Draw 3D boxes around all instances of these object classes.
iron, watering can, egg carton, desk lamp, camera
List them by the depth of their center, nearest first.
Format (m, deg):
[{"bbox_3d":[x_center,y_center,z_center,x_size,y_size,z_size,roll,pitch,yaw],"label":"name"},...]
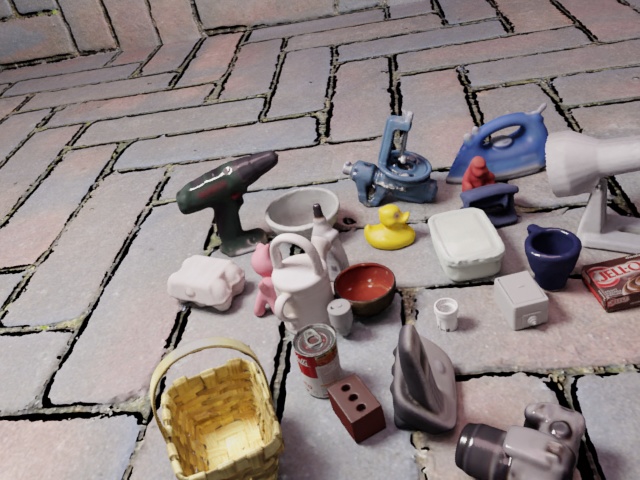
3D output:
[{"bbox_3d":[0.250,0.264,0.724,0.136,0.101,0.143,12,42,31],"label":"camera"},{"bbox_3d":[-0.032,0.063,1.008,0.100,0.194,0.173,-5,36,10],"label":"watering can"},{"bbox_3d":[0.516,-0.097,1.044,0.202,0.214,0.118,10,41,29],"label":"desk lamp"},{"bbox_3d":[-0.228,0.086,1.144,0.150,0.069,0.107,7,40,25],"label":"egg carton"},{"bbox_3d":[0.409,-0.222,1.314,0.258,0.142,0.118,-15,35,-4],"label":"iron"}]

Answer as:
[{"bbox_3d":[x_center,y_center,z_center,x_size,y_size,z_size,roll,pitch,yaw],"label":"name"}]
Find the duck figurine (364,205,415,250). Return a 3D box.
[{"bbox_3d":[0.141,-0.033,1.182,0.104,0.086,0.077,-4,36,12],"label":"duck figurine"}]

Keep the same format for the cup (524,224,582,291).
[{"bbox_3d":[0.397,0.033,1.004,0.092,0.095,0.117,-18,35,-7],"label":"cup"}]

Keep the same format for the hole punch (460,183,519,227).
[{"bbox_3d":[0.347,-0.086,1.188,0.108,0.091,0.101,-12,35,1],"label":"hole punch"}]

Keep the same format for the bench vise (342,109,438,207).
[{"bbox_3d":[0.148,-0.173,1.257,0.207,0.220,0.121,-9,35,5],"label":"bench vise"}]

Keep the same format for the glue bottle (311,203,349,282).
[{"bbox_3d":[0.010,0.004,1.095,0.077,0.173,0.037,10,41,29],"label":"glue bottle"}]

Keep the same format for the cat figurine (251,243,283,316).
[{"bbox_3d":[-0.100,0.064,1.094,0.067,0.118,0.128,-6,36,10],"label":"cat figurine"}]

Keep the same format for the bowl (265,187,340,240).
[{"bbox_3d":[-0.033,-0.043,1.260,0.167,0.075,0.167,-8,35,6],"label":"bowl"}]

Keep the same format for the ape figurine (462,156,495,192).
[{"bbox_3d":[0.347,-0.140,1.263,0.078,0.092,0.076,-11,35,2],"label":"ape figurine"}]

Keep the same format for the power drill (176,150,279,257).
[{"bbox_3d":[-0.180,-0.075,1.232,0.229,0.209,0.075,-17,35,-6],"label":"power drill"}]

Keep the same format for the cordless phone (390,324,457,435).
[{"bbox_3d":[0.143,0.170,0.813,0.094,0.185,0.147,-5,36,11],"label":"cordless phone"}]
